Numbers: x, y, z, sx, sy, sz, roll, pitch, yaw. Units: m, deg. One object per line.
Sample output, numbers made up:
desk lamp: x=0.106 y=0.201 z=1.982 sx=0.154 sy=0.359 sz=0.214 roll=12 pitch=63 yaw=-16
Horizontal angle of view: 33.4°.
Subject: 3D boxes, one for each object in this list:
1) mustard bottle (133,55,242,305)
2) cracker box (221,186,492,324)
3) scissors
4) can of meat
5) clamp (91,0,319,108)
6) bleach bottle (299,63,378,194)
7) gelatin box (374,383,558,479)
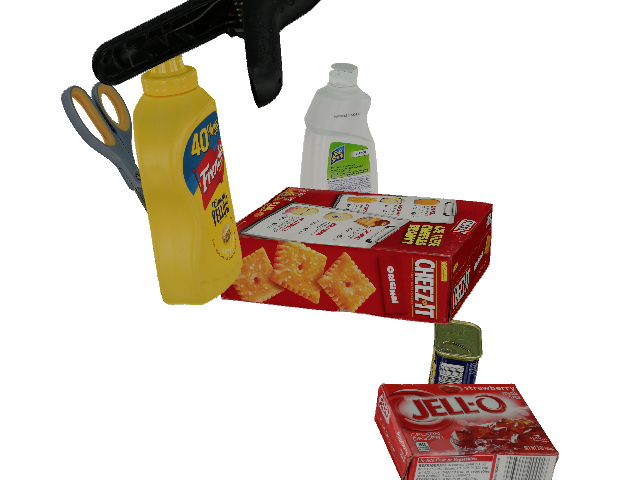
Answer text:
mustard bottle: x=-0.103 y=-0.054 z=0.807 sx=0.058 sy=0.191 sz=0.096 roll=1 pitch=25 yaw=18
cracker box: x=0.036 y=0.010 z=0.981 sx=0.214 sy=0.072 sz=0.164 roll=6 pitch=20 yaw=20
scissors: x=-0.184 y=-0.077 z=1.063 sx=0.016 sy=0.201 sz=0.096 roll=-24 pitch=27 yaw=25
can of meat: x=0.160 y=0.154 z=1.287 sx=0.057 sy=0.084 sz=0.102 roll=8 pitch=20 yaw=4
clamp: x=-0.041 y=-0.135 z=0.634 sx=0.120 sy=0.039 sz=0.171 roll=23 pitch=55 yaw=26
bleach bottle: x=0.026 y=-0.078 z=1.216 sx=0.102 sy=0.251 sz=0.068 roll=-14 pitch=31 yaw=-31
gelatin box: x=0.083 y=0.113 z=0.621 sx=0.089 sy=0.030 sz=0.073 roll=2 pitch=24 yaw=-13
